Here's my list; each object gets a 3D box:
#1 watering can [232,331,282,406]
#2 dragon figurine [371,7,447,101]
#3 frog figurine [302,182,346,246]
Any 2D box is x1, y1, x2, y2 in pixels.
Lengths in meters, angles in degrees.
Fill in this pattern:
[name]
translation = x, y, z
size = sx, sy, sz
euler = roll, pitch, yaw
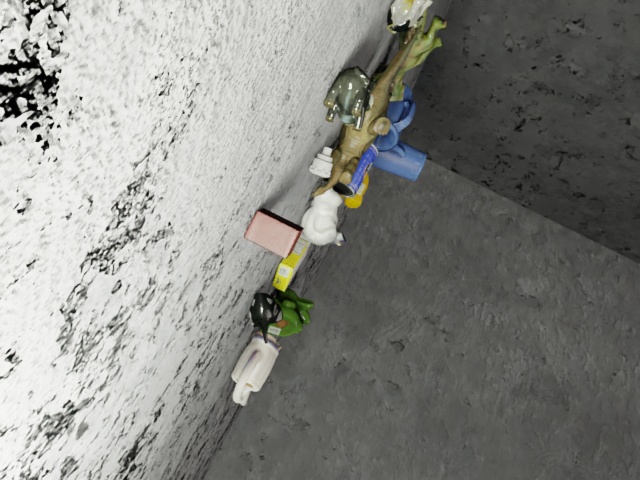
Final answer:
[watering can]
translation = -0.213, 0.416, 1.644
size = 0.228, 0.104, 0.341
euler = -61, 174, -25
[dragon figurine]
translation = 0.216, -0.486, 1.369
size = 0.243, 0.123, 0.407
euler = -55, 166, -2
[frog figurine]
translation = 0.004, -0.069, 1.364
size = 0.141, 0.122, 0.156
euler = -92, 171, -48
